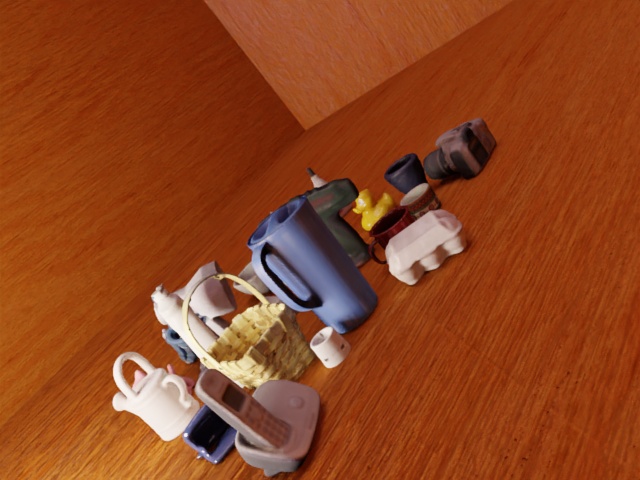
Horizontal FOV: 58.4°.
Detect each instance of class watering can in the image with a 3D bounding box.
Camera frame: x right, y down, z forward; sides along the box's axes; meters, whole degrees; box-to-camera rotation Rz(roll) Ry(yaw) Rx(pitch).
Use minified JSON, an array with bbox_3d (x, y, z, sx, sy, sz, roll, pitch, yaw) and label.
[{"bbox_3d":[-0.354,0.316,1.180,0.173,0.194,0.101,-38,16,5],"label":"watering can"}]

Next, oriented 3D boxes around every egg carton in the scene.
[{"bbox_3d":[0.186,0.010,1.022,0.150,0.069,0.107,-37,16,10],"label":"egg carton"}]

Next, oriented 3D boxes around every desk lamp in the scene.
[{"bbox_3d":[-0.253,0.180,1.292,0.203,0.214,0.118,-39,16,2],"label":"desk lamp"}]

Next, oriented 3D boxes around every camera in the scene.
[{"bbox_3d":[0.301,-0.201,1.287,0.136,0.101,0.143,-22,23,48],"label":"camera"}]

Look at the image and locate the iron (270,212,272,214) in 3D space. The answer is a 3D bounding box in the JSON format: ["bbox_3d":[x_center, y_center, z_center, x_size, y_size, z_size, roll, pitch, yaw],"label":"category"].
[{"bbox_3d":[-0.036,-0.047,1.559,0.257,0.141,0.119,-18,27,53],"label":"iron"}]

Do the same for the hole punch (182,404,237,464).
[{"bbox_3d":[-0.189,0.317,0.990,0.109,0.091,0.100,-47,17,-26],"label":"hole punch"}]

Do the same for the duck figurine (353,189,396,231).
[{"bbox_3d":[0.127,-0.086,1.397,0.104,0.086,0.077,-42,16,-9],"label":"duck figurine"}]

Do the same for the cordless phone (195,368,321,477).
[{"bbox_3d":[-0.089,0.231,0.821,0.094,0.185,0.147,-33,17,22],"label":"cordless phone"}]

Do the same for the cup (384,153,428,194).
[{"bbox_3d":[0.210,-0.145,1.352,0.091,0.095,0.117,-38,16,7],"label":"cup"}]

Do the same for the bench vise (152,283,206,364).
[{"bbox_3d":[-0.361,0.215,1.431,0.207,0.220,0.121,-30,18,31],"label":"bench vise"}]

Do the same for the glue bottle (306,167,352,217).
[{"bbox_3d":[0.017,-0.137,1.631,0.078,0.173,0.037,-49,18,-29],"label":"glue bottle"}]

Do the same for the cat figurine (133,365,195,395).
[{"bbox_3d":[-0.370,0.336,1.306,0.128,0.118,0.067,-38,16,5],"label":"cat figurine"}]

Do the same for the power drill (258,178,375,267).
[{"bbox_3d":[0.009,-0.019,1.249,0.229,0.209,0.075,-37,16,8],"label":"power drill"}]

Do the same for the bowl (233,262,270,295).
[{"bbox_3d":[-0.150,0.095,1.551,0.167,0.075,0.167,-36,16,12],"label":"bowl"}]
